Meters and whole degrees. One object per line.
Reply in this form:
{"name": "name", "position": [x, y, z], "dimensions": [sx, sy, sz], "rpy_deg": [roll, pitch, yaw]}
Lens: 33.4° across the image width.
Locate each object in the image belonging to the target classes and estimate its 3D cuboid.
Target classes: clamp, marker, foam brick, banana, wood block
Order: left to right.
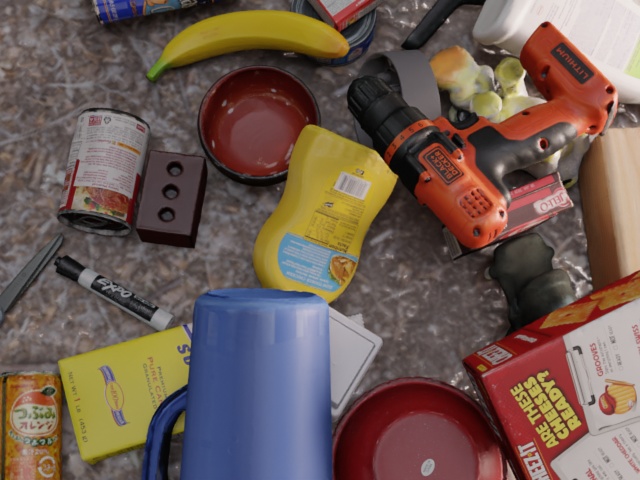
{"name": "marker", "position": [-0.189, 0.048, 0.970], "dimensions": [0.121, 0.020, 0.020], "rpy_deg": [29, 76, 6]}
{"name": "foam brick", "position": [-0.135, -0.037, 0.978], "dimensions": [0.053, 0.051, 0.078], "rpy_deg": [7, 75, 0]}
{"name": "banana", "position": [-0.067, -0.187, 1.010], "dimensions": [0.198, 0.037, 0.069], "rpy_deg": [-6, 66, 16]}
{"name": "clamp", "position": [0.130, -0.272, 1.054], "dimensions": [0.171, 0.039, 0.120], "rpy_deg": [-28, 93, -14]}
{"name": "wood block", "position": [0.297, 0.010, 0.961], "dimensions": [0.090, 0.091, 0.206], "rpy_deg": [-3, 75, -3]}

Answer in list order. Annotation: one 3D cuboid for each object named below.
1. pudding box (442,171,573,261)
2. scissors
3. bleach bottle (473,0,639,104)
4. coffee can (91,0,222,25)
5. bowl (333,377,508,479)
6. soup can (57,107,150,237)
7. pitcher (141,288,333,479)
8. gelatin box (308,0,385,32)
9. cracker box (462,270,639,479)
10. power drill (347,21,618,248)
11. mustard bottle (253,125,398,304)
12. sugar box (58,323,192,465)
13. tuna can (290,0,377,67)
{"name": "pudding box", "position": [0.163, -0.020, 0.951], "dimensions": [0.090, 0.113, 0.039], "rpy_deg": [-21, 86, -8]}
{"name": "scissors", "position": [-0.288, 0.089, 0.958], "dimensions": [0.201, 0.016, 0.096], "rpy_deg": [-37, 81, -11]}
{"name": "bleach bottle", "position": [0.273, -0.174, 1.000], "dimensions": [0.250, 0.068, 0.102], "rpy_deg": [27, 84, -15]}
{"name": "coffee can", "position": [-0.152, -0.268, 1.013], "dimensions": [0.140, 0.103, 0.103], "rpy_deg": [-12, 76, -5]}
{"name": "bowl", "position": [0.088, 0.196, 0.922], "dimensions": [0.162, 0.055, 0.162], "rpy_deg": [1, 76, -2]}
{"name": "soup can", "position": [-0.196, -0.062, 0.974], "dimensions": [0.068, 0.068, 0.102], "rpy_deg": [8, 74, 0]}
{"name": "pitcher", "position": [-0.060, 0.163, 0.857], "dimensions": [0.149, 0.145, 0.243], "rpy_deg": [1, 92, -18]}
{"name": "gelatin box", "position": [0.018, -0.252, 1.016], "dimensions": [0.073, 0.030, 0.089], "rpy_deg": [-36, 79, -9]}
{"name": "cracker box", "position": [0.244, 0.124, 0.846], "dimensions": [0.213, 0.072, 0.164], "rpy_deg": [-26, 98, -4]}
{"name": "power drill", "position": [0.139, -0.105, 0.901], "dimensions": [0.187, 0.057, 0.184], "rpy_deg": [-34, 70, -11]}
{"name": "mustard bottle", "position": [-0.006, 0.001, 0.951], "dimensions": [0.096, 0.058, 0.192], "rpy_deg": [20, 97, -32]}
{"name": "sugar box", "position": [-0.131, 0.127, 0.937], "dimensions": [0.176, 0.048, 0.093], "rpy_deg": [-17, 76, -5]}
{"name": "tuna can", "position": [0.012, -0.215, 1.040], "dimensions": [0.086, 0.034, 0.086], "rpy_deg": [0, 75, -2]}
